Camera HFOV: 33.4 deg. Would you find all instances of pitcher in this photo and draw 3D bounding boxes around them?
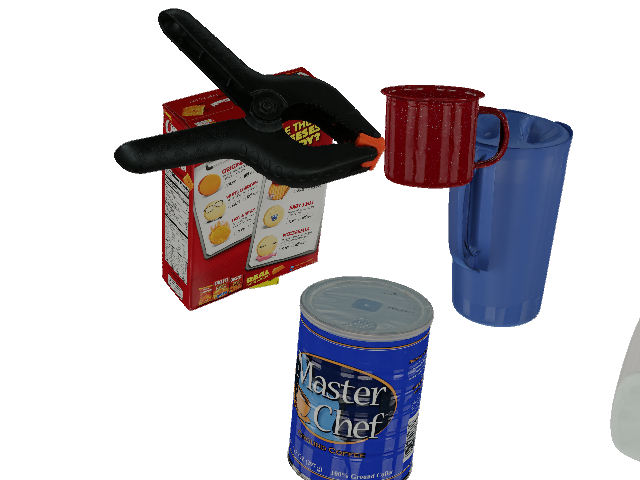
[{"bbox_3d":[0.209,-0.021,1.249,0.149,0.243,0.145,-1,25,-5],"label":"pitcher"}]

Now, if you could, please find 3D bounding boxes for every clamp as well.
[{"bbox_3d":[-0.042,-0.089,0.697,0.171,0.120,0.039,9,-18,-13],"label":"clamp"}]

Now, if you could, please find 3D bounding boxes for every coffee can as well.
[{"bbox_3d":[0.030,0.112,0.839,0.103,0.140,0.103,4,22,-2],"label":"coffee can"}]

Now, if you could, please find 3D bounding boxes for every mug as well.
[{"bbox_3d":[0.111,-0.094,0.963,0.117,0.081,0.093,2,15,3],"label":"mug"}]

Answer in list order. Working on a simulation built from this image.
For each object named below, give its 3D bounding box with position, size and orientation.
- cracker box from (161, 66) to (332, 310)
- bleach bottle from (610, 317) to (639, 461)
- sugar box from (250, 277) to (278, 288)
[{"bbox_3d":[-0.075,-0.052,1.069,0.163,0.214,0.072,-20,45,-31],"label":"cracker box"},{"bbox_3d":[0.268,0.073,0.731,0.103,0.068,0.250,11,23,22],"label":"bleach bottle"},{"bbox_3d":[-0.084,-0.039,1.328,0.048,0.176,0.093,-9,24,-9],"label":"sugar box"}]
